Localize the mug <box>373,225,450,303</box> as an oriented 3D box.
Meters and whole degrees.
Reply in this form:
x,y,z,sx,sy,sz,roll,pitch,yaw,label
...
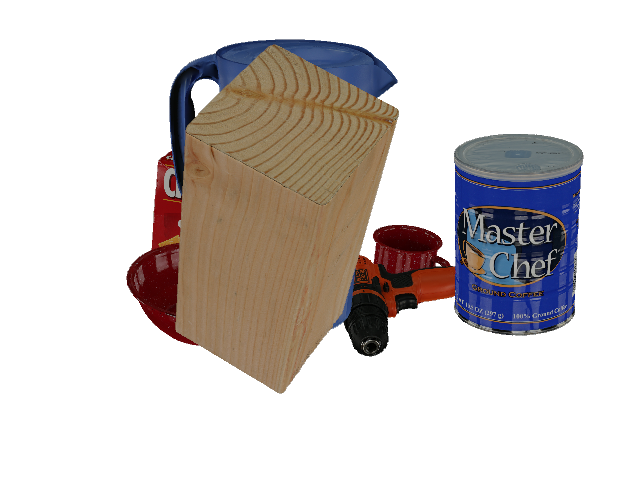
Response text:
x,y,z,sx,sy,sz,roll,pitch,yaw,label
0.122,0.037,1.425,0.117,0.081,0.093,18,26,28,mug

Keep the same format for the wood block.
x,y,z,sx,sy,sz,roll,pitch,yaw,label
-0.028,-0.006,0.667,0.091,0.090,0.206,30,-36,13,wood block

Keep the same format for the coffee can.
x,y,z,sx,sy,sz,roll,pitch,yaw,label
0.162,-0.007,0.884,0.103,0.140,0.103,-3,23,1,coffee can

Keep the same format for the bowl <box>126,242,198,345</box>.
x,y,z,sx,sy,sz,roll,pitch,yaw,label
-0.119,0.061,1.102,0.162,0.055,0.162,5,28,-3,bowl

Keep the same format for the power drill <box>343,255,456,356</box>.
x,y,z,sx,sy,sz,roll,pitch,yaw,label
0.115,0.067,1.200,0.187,0.057,0.184,-3,28,-3,power drill

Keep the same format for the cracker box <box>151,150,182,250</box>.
x,y,z,sx,sy,sz,roll,pitch,yaw,label
-0.169,-0.015,1.620,0.164,0.214,0.072,9,18,8,cracker box

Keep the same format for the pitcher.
x,y,z,sx,sy,sz,roll,pitch,yaw,label
-0.034,-0.047,0.914,0.144,0.243,0.149,-16,27,-41,pitcher
